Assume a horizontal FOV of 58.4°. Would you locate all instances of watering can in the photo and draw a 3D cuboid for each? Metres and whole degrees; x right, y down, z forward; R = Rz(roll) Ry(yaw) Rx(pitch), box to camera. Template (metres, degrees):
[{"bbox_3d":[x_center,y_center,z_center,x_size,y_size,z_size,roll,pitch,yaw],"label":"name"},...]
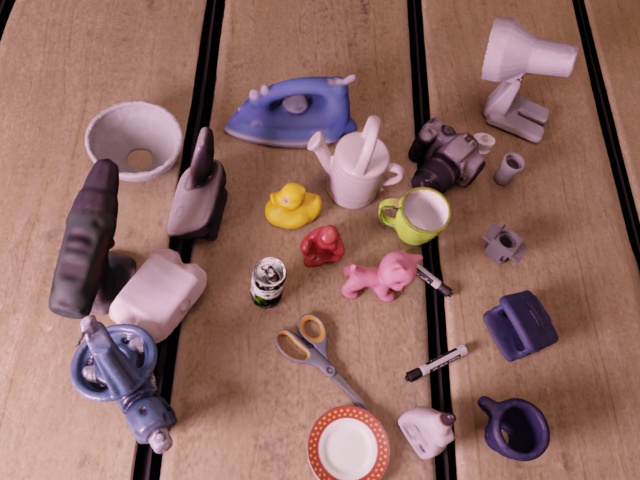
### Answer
[{"bbox_3d":[0.066,-0.144,1.024,0.173,0.194,0.101,-4,65,-11],"label":"watering can"}]

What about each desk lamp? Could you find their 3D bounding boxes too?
[{"bbox_3d":[0.408,-0.331,1.160,0.203,0.213,0.118,23,63,3],"label":"desk lamp"}]

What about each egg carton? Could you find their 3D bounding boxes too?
[{"bbox_3d":[-0.258,0.090,0.926,0.107,0.069,0.150,29,63,6],"label":"egg carton"}]

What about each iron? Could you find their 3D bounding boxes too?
[{"bbox_3d":[-0.054,-0.258,1.090,0.258,0.141,0.118,-8,66,-13],"label":"iron"}]

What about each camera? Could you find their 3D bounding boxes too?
[{"bbox_3d":[0.230,-0.154,1.108,0.143,0.101,0.137,42,65,12],"label":"camera"}]

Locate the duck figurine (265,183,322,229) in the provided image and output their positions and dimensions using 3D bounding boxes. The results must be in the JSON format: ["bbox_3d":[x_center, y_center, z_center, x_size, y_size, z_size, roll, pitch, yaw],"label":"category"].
[{"bbox_3d":[-0.045,-0.071,1.030,0.105,0.086,0.077,-8,65,-13],"label":"duck figurine"}]

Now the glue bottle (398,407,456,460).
[{"bbox_3d":[0.167,0.277,0.845,0.037,0.173,0.078,-26,71,-20],"label":"glue bottle"}]

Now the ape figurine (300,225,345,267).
[{"bbox_3d":[0.009,0.004,0.999,0.077,0.092,0.076,26,63,4],"label":"ape figurine"}]

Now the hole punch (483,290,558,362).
[{"bbox_3d":[0.354,0.140,0.989,0.101,0.091,0.108,-19,68,-17],"label":"hole punch"}]

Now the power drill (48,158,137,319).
[{"bbox_3d":[-0.337,0.021,0.869,0.075,0.208,0.229,9,63,-4],"label":"power drill"}]

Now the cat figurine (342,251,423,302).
[{"bbox_3d":[0.108,0.055,0.976,0.128,0.118,0.067,3,63,-7],"label":"cat figurine"}]

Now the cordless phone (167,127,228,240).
[{"bbox_3d":[-0.207,-0.092,0.958,0.094,0.185,0.147,7,63,-5],"label":"cordless phone"}]

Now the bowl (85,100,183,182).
[{"bbox_3d":[-0.330,-0.166,1.037,0.167,0.075,0.167,4,64,-7],"label":"bowl"}]

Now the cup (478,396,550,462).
[{"bbox_3d":[0.286,0.295,0.900,0.117,0.095,0.092,38,64,10],"label":"cup"}]

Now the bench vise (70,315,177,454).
[{"bbox_3d":[-0.261,0.186,0.793,0.207,0.219,0.122,36,64,9],"label":"bench vise"}]
